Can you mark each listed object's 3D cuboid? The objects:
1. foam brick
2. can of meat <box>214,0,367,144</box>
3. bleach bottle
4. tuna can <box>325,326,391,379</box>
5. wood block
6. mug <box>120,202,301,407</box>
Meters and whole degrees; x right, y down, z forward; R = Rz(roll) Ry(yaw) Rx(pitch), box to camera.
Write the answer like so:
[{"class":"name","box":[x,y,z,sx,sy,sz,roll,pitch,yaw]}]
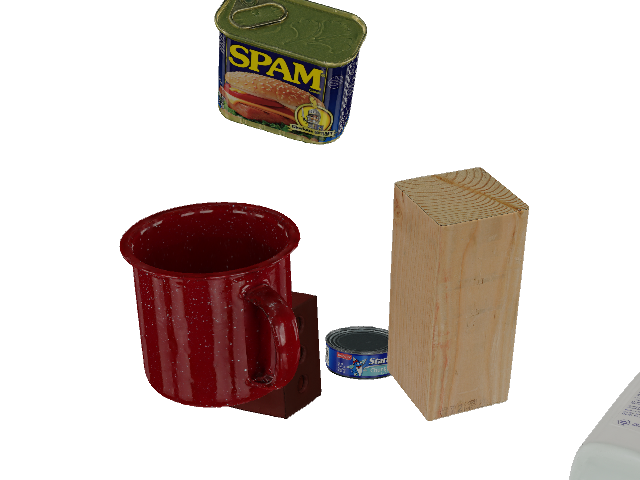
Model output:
[{"class":"foam brick","box":[-0.035,0.079,0.761,0.051,0.078,0.052,5,16,31]},{"class":"can of meat","box":[-0.024,-0.122,0.757,0.102,0.057,0.084,18,-39,8]},{"class":"bleach bottle","box":[0.241,0.101,0.640,0.103,0.068,0.250,18,29,31]},{"class":"tuna can","box":[0.048,0.126,1.195,0.086,0.034,0.086,1,14,0]},{"class":"wood block","box":[0.122,0.049,0.977,0.090,0.206,0.091,-11,31,-19]},{"class":"mug","box":[-0.048,0.038,0.558,0.093,0.081,0.117,-20,31,-35]}]
